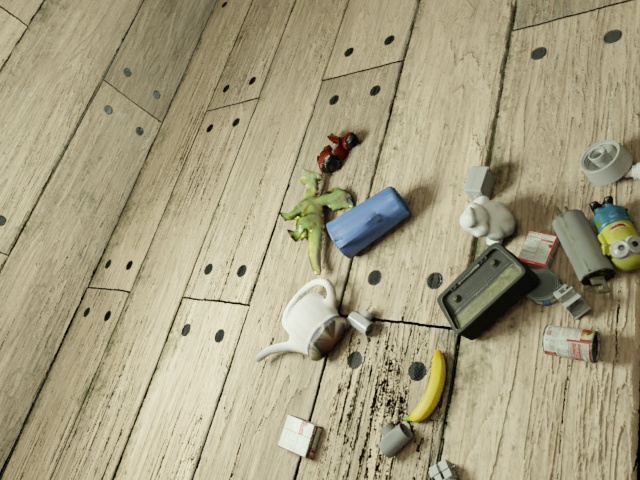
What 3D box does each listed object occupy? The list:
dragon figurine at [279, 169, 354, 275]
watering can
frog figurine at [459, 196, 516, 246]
[{"bbox_3d":[0.005,-0.089,1.760,0.242,0.120,0.418,-35,54,7],"label":"dragon figurine"},{"bbox_3d":[-0.051,0.281,1.556,0.347,0.103,0.228,-55,44,4],"label":"watering can"},{"bbox_3d":[0.428,-0.059,1.331,0.121,0.157,0.141,-23,51,26],"label":"frog figurine"}]
